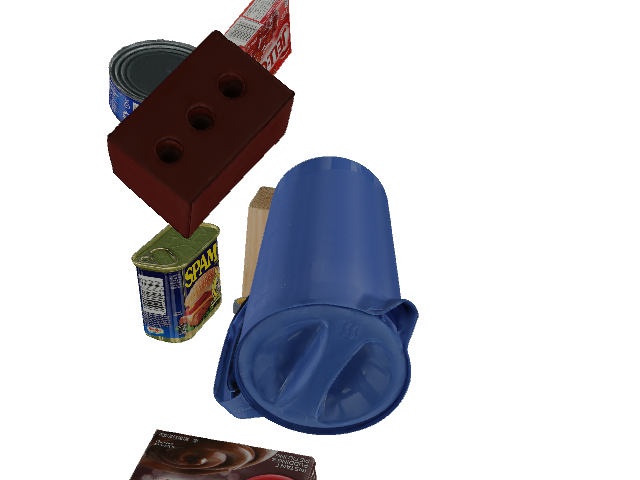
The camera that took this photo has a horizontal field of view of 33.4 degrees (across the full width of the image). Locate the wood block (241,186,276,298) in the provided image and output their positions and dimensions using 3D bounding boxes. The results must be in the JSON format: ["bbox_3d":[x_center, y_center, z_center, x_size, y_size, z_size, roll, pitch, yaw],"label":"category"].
[{"bbox_3d":[-0.055,0.041,1.453,0.090,0.206,0.090,8,22,5],"label":"wood block"}]

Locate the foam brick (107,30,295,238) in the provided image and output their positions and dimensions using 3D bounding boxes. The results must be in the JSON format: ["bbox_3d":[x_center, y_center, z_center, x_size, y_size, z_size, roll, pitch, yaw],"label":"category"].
[{"bbox_3d":[-0.058,-0.051,0.519,0.053,0.078,0.051,39,-16,5],"label":"foam brick"}]

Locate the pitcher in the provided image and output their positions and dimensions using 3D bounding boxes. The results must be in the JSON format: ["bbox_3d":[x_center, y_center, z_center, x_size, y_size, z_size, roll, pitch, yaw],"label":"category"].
[{"bbox_3d":[-0.004,0.038,0.893,0.149,0.145,0.242,6,35,-2],"label":"pitcher"}]

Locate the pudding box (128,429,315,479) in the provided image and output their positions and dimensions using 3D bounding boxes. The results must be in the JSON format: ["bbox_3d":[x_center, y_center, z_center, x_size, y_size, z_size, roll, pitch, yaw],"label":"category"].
[{"bbox_3d":[-0.067,0.169,0.674,0.113,0.039,0.090,6,30,12],"label":"pudding box"}]

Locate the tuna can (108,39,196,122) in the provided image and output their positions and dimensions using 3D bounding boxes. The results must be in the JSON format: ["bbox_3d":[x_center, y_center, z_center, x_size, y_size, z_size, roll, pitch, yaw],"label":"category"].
[{"bbox_3d":[-0.121,-0.118,0.826,0.086,0.034,0.086,6,43,-6],"label":"tuna can"}]

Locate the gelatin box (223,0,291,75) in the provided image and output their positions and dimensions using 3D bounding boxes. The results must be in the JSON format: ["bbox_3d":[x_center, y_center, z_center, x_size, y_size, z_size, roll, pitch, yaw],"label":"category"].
[{"bbox_3d":[-0.059,-0.184,1.009,0.030,0.089,0.073,20,-36,17],"label":"gelatin box"}]

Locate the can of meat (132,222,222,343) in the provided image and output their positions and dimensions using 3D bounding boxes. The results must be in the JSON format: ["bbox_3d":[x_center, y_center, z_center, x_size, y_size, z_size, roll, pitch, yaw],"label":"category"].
[{"bbox_3d":[-0.136,0.040,1.042,0.057,0.084,0.102,8,27,19],"label":"can of meat"}]

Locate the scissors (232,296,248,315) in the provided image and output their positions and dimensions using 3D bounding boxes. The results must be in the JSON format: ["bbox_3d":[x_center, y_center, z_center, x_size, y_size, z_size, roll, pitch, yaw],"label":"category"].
[{"bbox_3d":[0.001,0.088,1.194,0.201,0.016,0.096,4,22,0],"label":"scissors"}]
